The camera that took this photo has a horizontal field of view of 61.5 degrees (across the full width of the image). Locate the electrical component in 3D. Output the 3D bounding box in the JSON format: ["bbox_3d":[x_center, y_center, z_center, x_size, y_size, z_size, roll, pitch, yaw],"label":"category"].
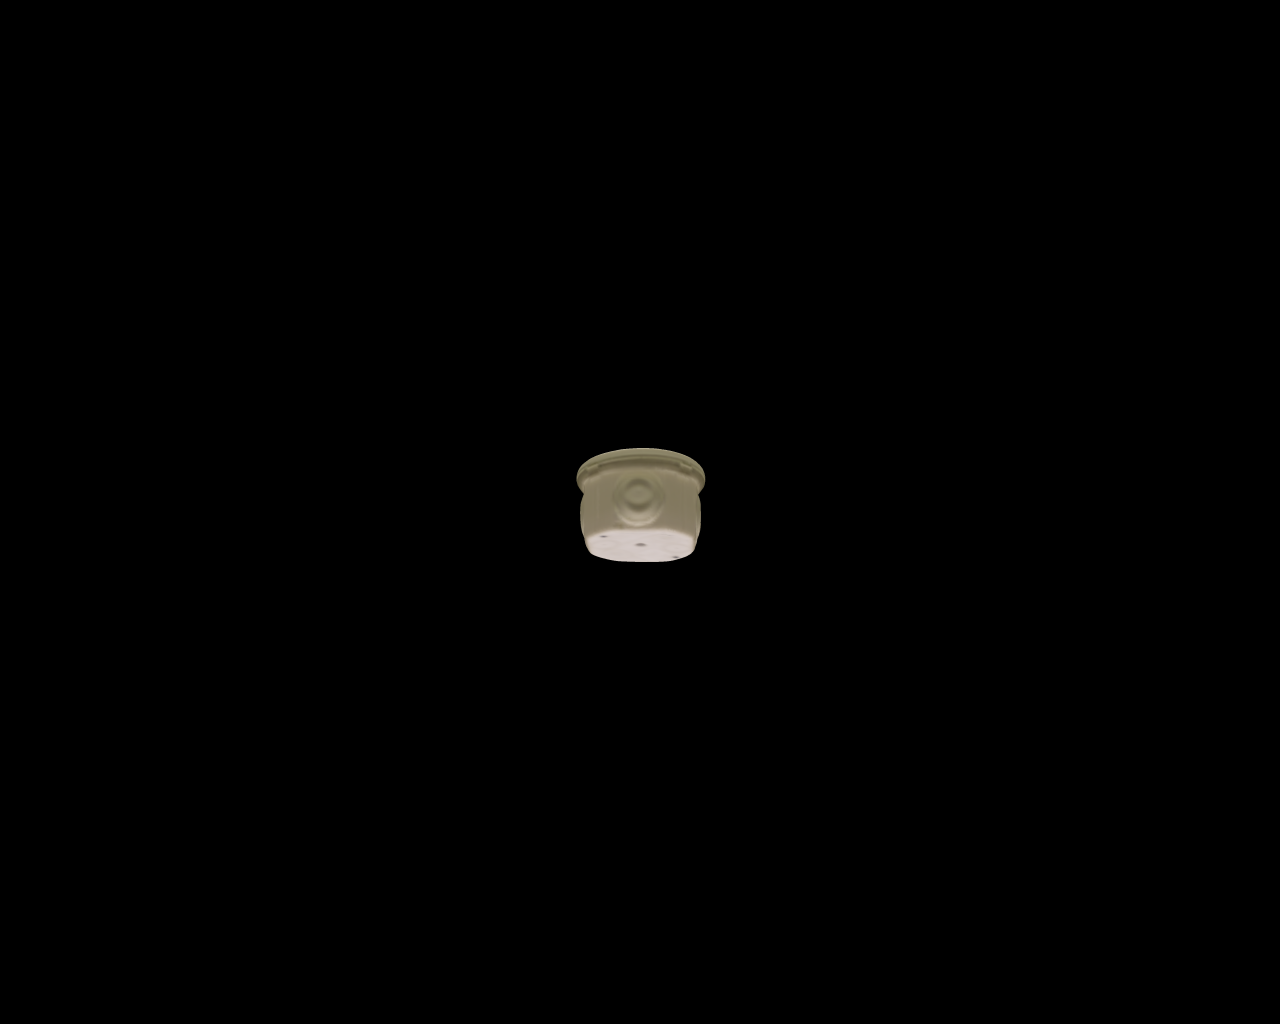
[{"bbox_3d":[0.001,-0.003,0.650,0.080,0.051,0.080,0,-19,0],"label":"electrical component"}]
